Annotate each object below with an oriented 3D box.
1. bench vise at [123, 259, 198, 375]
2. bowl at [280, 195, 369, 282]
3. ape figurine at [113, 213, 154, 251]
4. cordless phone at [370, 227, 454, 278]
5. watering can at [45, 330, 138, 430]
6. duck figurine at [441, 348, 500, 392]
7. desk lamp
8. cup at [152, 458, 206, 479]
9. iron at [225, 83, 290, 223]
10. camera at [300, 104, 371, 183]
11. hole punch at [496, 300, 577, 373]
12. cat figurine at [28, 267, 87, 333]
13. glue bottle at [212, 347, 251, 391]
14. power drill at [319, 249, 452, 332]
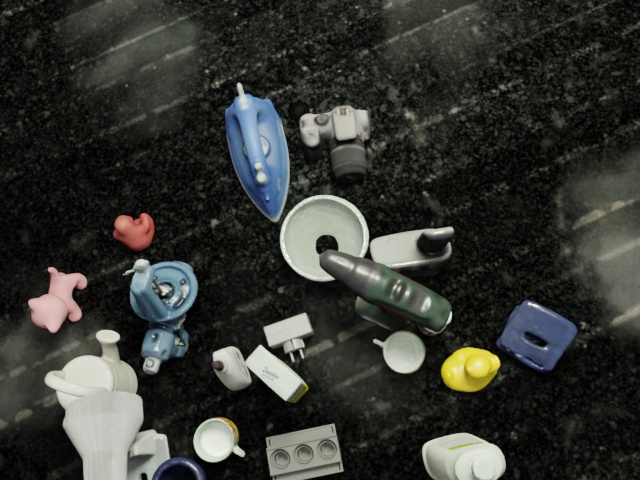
[{"bbox_3d":[-0.275,0.122,1.004,0.121,0.220,0.207,-12,74,1],"label":"bench vise"},{"bbox_3d":[0.010,0.004,1.093,0.167,0.075,0.167,-1,74,4],"label":"bowl"},{"bbox_3d":[-0.369,-0.021,1.117,0.078,0.092,0.076,-13,74,1],"label":"ape figurine"},{"bbox_3d":[0.165,0.008,1.023,0.147,0.185,0.094,-12,74,1],"label":"cordless phone"},{"bbox_3d":[-0.400,0.243,0.993,0.101,0.194,0.173,-1,74,4],"label":"watering can"},{"bbox_3d":[0.267,0.227,1.007,0.104,0.086,0.077,-16,74,0],"label":"duck figurine"},{"bbox_3d":[-0.327,0.358,0.946,0.118,0.213,0.203,-15,74,0],"label":"desk lamp"},{"bbox_3d":[-0.229,0.431,0.980,0.091,0.095,0.118,-11,74,1],"label":"cup"},{"bbox_3d":[-0.122,-0.172,1.116,0.118,0.141,0.258,-15,74,0],"label":"iron"},{"bbox_3d":[0.035,-0.187,1.131,0.143,0.101,0.137,-8,74,2],"label":"camera"},{"bbox_3d":[0.382,0.173,1.011,0.108,0.091,0.101,29,78,11],"label":"hole punch"},{"bbox_3d":[-0.499,0.114,1.076,0.067,0.118,0.128,-2,74,4],"label":"cat figurine"},{"bbox_3d":[-0.161,0.220,0.993,0.037,0.173,0.078,-23,74,-2],"label":"glue bottle"},{"bbox_3d":[0.108,0.096,0.991,0.229,0.208,0.076,22,77,10],"label":"power drill"}]
